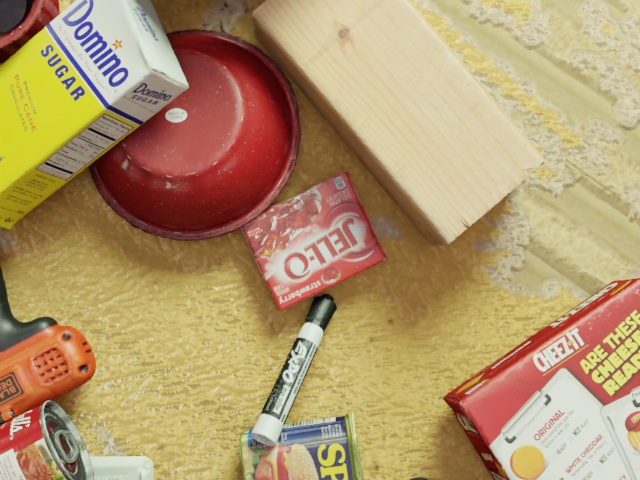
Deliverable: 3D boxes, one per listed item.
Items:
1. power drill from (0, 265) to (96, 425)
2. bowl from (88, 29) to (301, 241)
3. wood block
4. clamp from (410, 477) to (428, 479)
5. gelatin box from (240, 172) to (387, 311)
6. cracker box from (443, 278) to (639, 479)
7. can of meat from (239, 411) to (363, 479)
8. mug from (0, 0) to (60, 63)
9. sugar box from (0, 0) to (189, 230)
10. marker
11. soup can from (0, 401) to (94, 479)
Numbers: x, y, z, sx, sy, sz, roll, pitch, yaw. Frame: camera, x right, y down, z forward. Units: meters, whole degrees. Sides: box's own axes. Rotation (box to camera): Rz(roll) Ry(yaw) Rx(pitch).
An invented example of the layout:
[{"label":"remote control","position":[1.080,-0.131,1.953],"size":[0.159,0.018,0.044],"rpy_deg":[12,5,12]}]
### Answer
[{"label":"power drill","position":[-0.278,0.059,0.767],"size":[0.184,0.057,0.187],"rpy_deg":[-27,91,-1]},{"label":"bowl","position":[-0.096,-0.083,0.760],"size":[0.162,0.055,0.162],"rpy_deg":[-1,80,5]},{"label":"wood block","position":[0.053,-0.103,0.761],"size":[0.091,0.090,0.206],"rpy_deg":[-40,90,-1]},{"label":"clamp","position":[0.116,0.247,0.781],"size":[0.171,0.039,0.120],"rpy_deg":[16,93,-7]},{"label":"gelatin box","position":[-0.005,0.001,0.786],"size":[0.089,0.030,0.073],"rpy_deg":[-25,89,-1]},{"label":"cracker box","position":[0.215,0.159,0.765],"size":[0.164,0.072,0.214],"rpy_deg":[-33,89,-8]},{"label":"can of meat","position":[-0.009,0.181,0.770],"size":[0.084,0.057,0.102],"rpy_deg":[-8,88,1]},{"label":"mug","position":[-0.244,-0.171,0.758],"size":[0.117,0.081,0.093],"rpy_deg":[-7,89,-2]},{"label":"sugar box","position":[-0.180,-0.094,0.732],"size":[0.176,0.048,0.093],"rpy_deg":[-36,63,21]},{"label":"marker","position":[-0.017,0.090,0.767],"size":[0.020,0.020,0.121],"rpy_deg":[26,62,-1]},{"label":"soup can","position":[-0.216,0.163,0.731],"size":[0.102,0.068,0.068],"rpy_deg":[-27,90,1]}]
